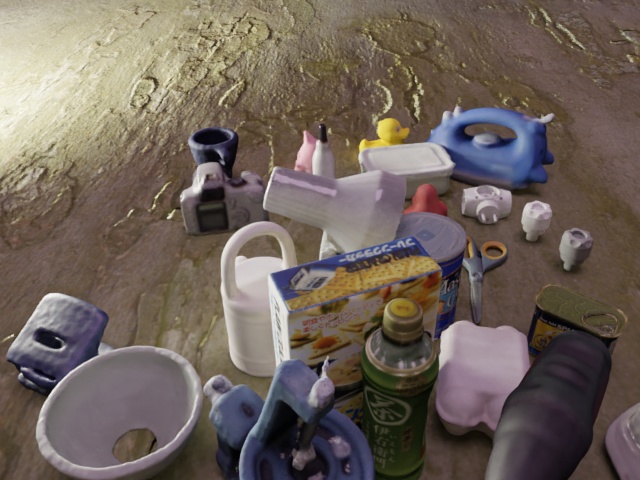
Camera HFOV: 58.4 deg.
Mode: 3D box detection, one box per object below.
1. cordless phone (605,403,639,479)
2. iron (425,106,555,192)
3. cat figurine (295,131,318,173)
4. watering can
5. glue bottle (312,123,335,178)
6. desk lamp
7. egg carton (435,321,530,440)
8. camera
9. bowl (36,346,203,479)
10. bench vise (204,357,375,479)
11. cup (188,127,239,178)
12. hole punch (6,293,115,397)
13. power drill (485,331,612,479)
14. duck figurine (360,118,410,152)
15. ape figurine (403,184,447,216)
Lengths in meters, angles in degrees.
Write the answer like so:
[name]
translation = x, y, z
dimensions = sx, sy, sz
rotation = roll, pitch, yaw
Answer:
[cordless phone]
translation = 0.347, 0.182, 0.522
dimensions = 0.094, 0.185, 0.147
rotation = -5, 36, -5
[iron]
translation = 0.306, -0.188, 1.072
dimensions = 0.257, 0.141, 0.119
rotation = 15, 39, 21
[cat figurine]
translation = -0.014, -0.152, 1.053
dimensions = 0.067, 0.118, 0.127
rotation = -6, 36, -6
[watering can]
translation = -0.063, 0.067, 0.687
dimensions = 0.172, 0.194, 0.101
rotation = 23, 43, 30
[glue bottle]
translation = 0.006, -0.113, 0.950
dimensions = 0.037, 0.173, 0.078
rotation = -4, 36, -3
[desk lamp]
translation = 0.007, 0.003, 0.756
dimensions = 0.203, 0.214, 0.118
rotation = 2, 36, 5
[egg carton]
translation = 0.189, 0.159, 0.658
dimensions = 0.107, 0.069, 0.150
rotation = 6, 37, 10
[camera]
translation = -0.168, -0.090, 0.986
dimensions = 0.143, 0.101, 0.136
rotation = -8, 36, -10
[bowl]
translation = -0.204, 0.198, 0.612
dimensions = 0.167, 0.075, 0.167
rotation = -1, 36, 1
[bench vise]
translation = -0.044, 0.177, 0.511
dimensions = 0.206, 0.220, 0.122
rotation = 15, 39, 22
[cup]
translation = -0.189, -0.147, 1.071
dimensions = 0.092, 0.095, 0.117
rotation = -18, 39, -22
[hole punch]
translation = -0.313, 0.130, 0.694
dimensions = 0.108, 0.091, 0.101
rotation = 14, 39, 21
[power drill]
translation = 0.186, 0.192, 0.494
dimensions = 0.075, 0.209, 0.230
rotation = 21, 41, 28
[duck figurine]
translation = 0.132, -0.200, 1.142
dimensions = 0.104, 0.086, 0.077
rotation = -1, 36, 1
[ape figurine]
translation = 0.172, -0.050, 0.927
dimensions = 0.078, 0.092, 0.076
rotation = -3, 36, -2
